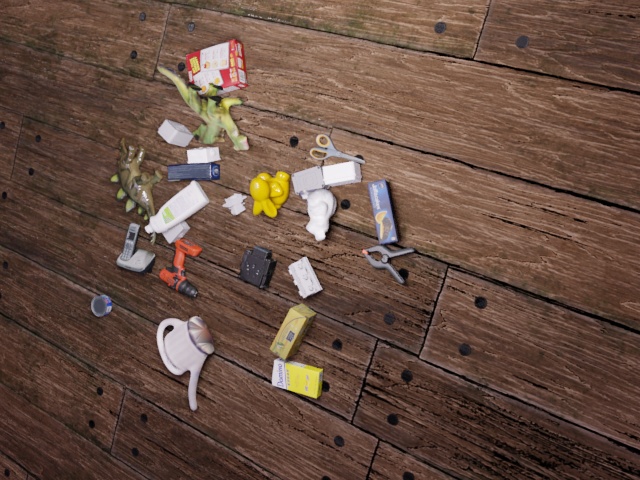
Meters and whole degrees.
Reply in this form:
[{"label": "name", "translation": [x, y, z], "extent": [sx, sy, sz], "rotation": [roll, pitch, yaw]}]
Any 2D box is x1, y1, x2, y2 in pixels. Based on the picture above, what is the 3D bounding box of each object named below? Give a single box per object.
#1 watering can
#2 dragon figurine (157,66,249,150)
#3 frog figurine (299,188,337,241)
[{"label": "watering can", "translation": [-0.482, 0.436, 1.917], "extent": [0.222, 0.351, 0.104], "rotation": [-36, -13, 19]}, {"label": "dragon figurine", "translation": [-0.418, -0.446, 1.853], "extent": [0.412, 0.237, 0.124], "rotation": [29, 39, 9]}, {"label": "frog figurine", "translation": [0.005, -0.085, 1.682], "extent": [0.123, 0.162, 0.134], "rotation": [-17, -26, -4]}]
